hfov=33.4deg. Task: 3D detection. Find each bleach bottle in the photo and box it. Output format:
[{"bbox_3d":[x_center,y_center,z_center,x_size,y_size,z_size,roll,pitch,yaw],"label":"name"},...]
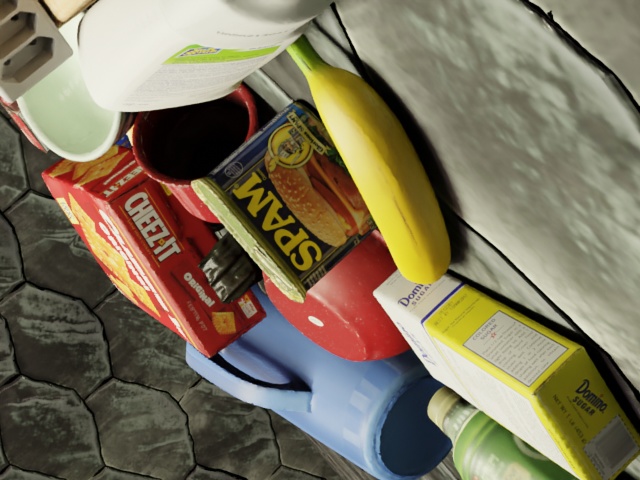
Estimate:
[{"bbox_3d":[-0.048,-0.112,0.517,0.251,0.102,0.068,-1,102,67],"label":"bleach bottle"}]

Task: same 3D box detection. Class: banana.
[{"bbox_3d":[0.041,-0.028,0.590,0.197,0.037,0.070,60,-175,-41],"label":"banana"}]

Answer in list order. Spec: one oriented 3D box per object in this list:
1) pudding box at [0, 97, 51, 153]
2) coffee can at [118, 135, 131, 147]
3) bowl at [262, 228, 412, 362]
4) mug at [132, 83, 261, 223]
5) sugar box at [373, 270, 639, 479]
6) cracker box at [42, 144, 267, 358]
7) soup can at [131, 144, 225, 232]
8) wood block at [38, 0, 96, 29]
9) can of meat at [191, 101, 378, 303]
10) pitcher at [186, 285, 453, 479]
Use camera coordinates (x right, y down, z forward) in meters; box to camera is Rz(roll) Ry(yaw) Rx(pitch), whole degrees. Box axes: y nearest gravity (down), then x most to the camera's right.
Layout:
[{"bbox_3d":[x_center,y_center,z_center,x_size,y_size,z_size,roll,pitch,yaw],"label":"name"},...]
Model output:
[{"bbox_3d":[-0.280,-0.159,1.142,0.039,0.113,0.090,41,167,20],"label":"pudding box"},{"bbox_3d":[-0.190,-0.080,1.100,0.140,0.102,0.103,48,169,-4],"label":"coffee can"},{"bbox_3d":[0.012,0.039,0.780,0.162,0.055,0.162,33,158,15],"label":"bowl"},{"bbox_3d":[-0.085,-0.072,0.783,0.117,0.093,0.081,50,176,27],"label":"mug"},{"bbox_3d":[0.110,0.076,0.654,0.093,0.048,0.176,54,171,-30],"label":"sugar box"},{"bbox_3d":[-0.153,0.001,0.947,0.164,0.072,0.214,59,162,-24],"label":"cracker box"},{"bbox_3d":[-0.111,-0.064,0.947,0.102,0.068,0.068,44,169,19],"label":"soup can"},{"bbox_3d":[-0.132,-0.180,0.575,0.090,0.090,0.206,52,169,-16],"label":"wood block"},{"bbox_3d":[-0.016,-0.025,0.680,0.102,0.084,0.057,50,169,-10],"label":"can of meat"},{"bbox_3d":[0.004,0.116,0.940,0.243,0.149,0.145,27,161,51],"label":"pitcher"}]
